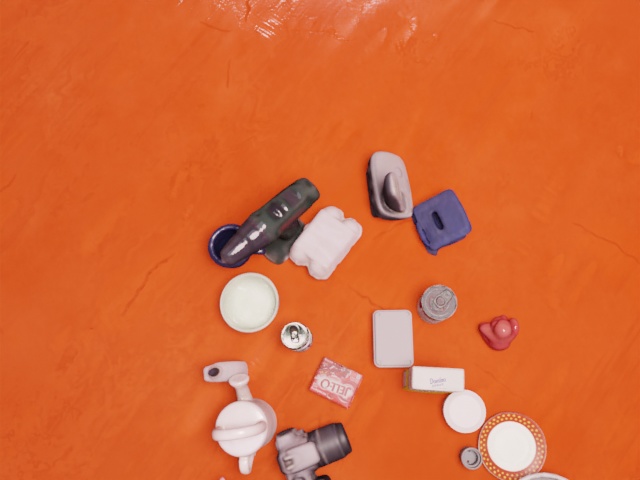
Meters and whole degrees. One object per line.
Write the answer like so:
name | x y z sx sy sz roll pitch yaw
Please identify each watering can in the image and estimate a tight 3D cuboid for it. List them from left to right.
watering can | -0.147 0.344 1.071 0.101 0.194 0.173 -27 77 -3

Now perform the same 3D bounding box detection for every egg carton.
egg carton | 0.011 0.004 1.204 0.107 0.069 0.150 36 81 11

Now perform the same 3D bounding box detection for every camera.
camera | -0.005 0.419 1.094 0.137 0.101 0.143 -21 77 -2

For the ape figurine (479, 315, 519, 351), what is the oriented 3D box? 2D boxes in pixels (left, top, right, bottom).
ape figurine | 0.357 0.179 1.132 0.077 0.092 0.076 11 78 6

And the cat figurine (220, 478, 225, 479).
cat figurine | -0.174 0.512 1.073 0.067 0.118 0.128 12 78 6

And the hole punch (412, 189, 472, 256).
hole punch | 0.250 -0.036 1.189 0.101 0.091 0.108 -23 77 -2

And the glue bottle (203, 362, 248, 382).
glue bottle | -0.190 0.256 1.105 0.078 0.173 0.037 -10 76 1

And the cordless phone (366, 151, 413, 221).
cordless phone | 0.144 -0.124 1.167 0.094 0.185 0.147 -11 76 1

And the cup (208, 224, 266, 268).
cup | -0.166 0.022 1.198 0.117 0.095 0.092 7 77 5

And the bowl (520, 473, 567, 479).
bowl | 0.409 0.515 1.061 0.167 0.075 0.167 -1 77 3

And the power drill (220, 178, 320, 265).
power drill | -0.091 -0.018 1.144 0.075 0.208 0.230 43 83 12
